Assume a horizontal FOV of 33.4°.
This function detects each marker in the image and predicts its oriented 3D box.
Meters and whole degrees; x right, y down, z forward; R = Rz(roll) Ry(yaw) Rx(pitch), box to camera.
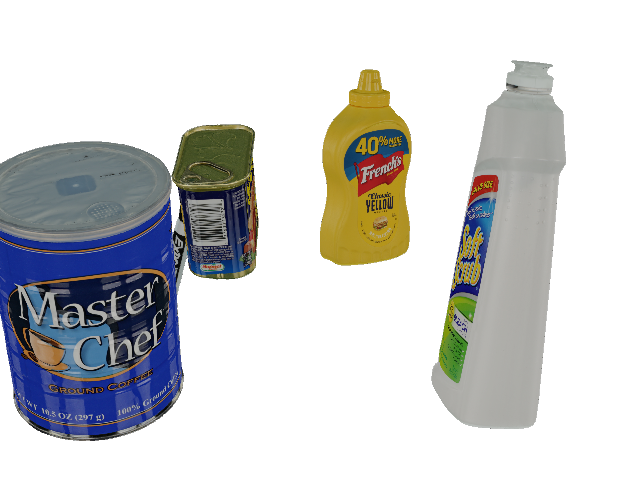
[{"bbox_3d":[-0.136,0.005,1.030,0.020,0.121,0.020,13,34,-9],"label":"marker"}]

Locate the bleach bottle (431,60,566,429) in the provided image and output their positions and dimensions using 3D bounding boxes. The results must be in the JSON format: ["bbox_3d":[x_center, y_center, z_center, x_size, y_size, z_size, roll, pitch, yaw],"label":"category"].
[{"bbox_3d":[0.130,0.000,0.755,0.068,0.251,0.102,3,14,-8],"label":"bleach bottle"}]

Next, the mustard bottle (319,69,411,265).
[{"bbox_3d":[0.047,-0.075,1.073,0.096,0.192,0.058,-9,19,-30],"label":"mustard bottle"}]

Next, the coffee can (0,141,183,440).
[{"bbox_3d":[-0.133,0.028,0.612,0.103,0.140,0.103,1,32,-1],"label":"coffee can"}]

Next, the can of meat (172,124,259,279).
[{"bbox_3d":[-0.077,-0.030,0.820,0.057,0.084,0.102,-2,31,1],"label":"can of meat"}]
